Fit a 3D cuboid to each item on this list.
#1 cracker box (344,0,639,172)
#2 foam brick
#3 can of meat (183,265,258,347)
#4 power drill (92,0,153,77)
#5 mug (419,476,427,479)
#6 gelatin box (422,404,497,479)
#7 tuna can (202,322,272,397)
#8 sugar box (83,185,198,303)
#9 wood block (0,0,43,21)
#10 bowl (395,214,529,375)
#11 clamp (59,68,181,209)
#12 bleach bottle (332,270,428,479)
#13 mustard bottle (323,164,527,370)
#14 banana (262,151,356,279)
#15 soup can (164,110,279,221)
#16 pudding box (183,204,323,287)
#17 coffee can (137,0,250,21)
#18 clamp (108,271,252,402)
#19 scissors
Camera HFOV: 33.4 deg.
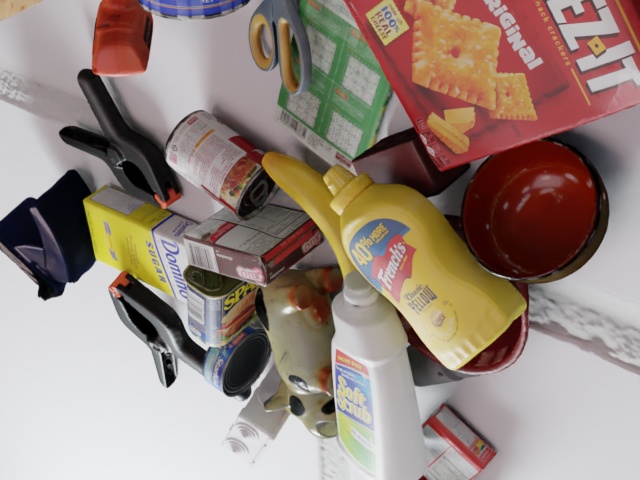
[{"bbox_3d":[0.137,-0.153,0.757,0.214,0.072,0.164,-17,107,49],"label":"cracker box"},{"bbox_3d":[0.076,-0.064,0.904,0.078,0.052,0.051,-16,108,48],"label":"foam brick"},{"bbox_3d":[-0.096,0.053,1.130,0.057,0.101,0.084,32,140,25],"label":"can of meat"},{"bbox_3d":[-0.187,-0.243,0.951,0.057,0.184,0.188,0,133,-2],"label":"power drill"},{"bbox_3d":[0.100,0.292,1.124,0.081,0.093,0.117,51,172,9],"label":"mug"},{"bbox_3d":[0.129,0.217,1.091,0.073,0.030,0.089,43,144,10],"label":"gelatin box"},{"bbox_3d":[-0.093,0.132,1.201,0.034,0.086,0.086,30,137,27],"label":"tuna can"},{"bbox_3d":[-0.193,0.008,1.236,0.176,0.048,0.093,23,135,33],"label":"sugar box"},{"bbox_3d":[-0.305,-0.328,1.048,0.091,0.090,0.206,44,142,10],"label":"wood block"},{"bbox_3d":[0.123,0.037,0.933,0.162,0.055,0.162,26,135,29],"label":"bowl"},{"bbox_3d":[-0.219,-0.108,1.177,0.171,0.039,0.120,37,145,12],"label":"clamp"},{"bbox_3d":[0.047,0.125,1.003,0.103,0.068,0.251,41,151,44],"label":"bleach bottle"},{"bbox_3d":[0.073,0.012,0.872,0.191,0.058,0.096,47,142,7],"label":"mustard bottle"},{"bbox_3d":[0.012,-0.002,1.014,0.070,0.037,0.198,-21,103,10],"label":"banana"},{"bbox_3d":[-0.095,-0.075,1.054,0.102,0.068,0.069,36,139,19],"label":"soup can"},{"bbox_3d":[-0.068,0.000,1.068,0.114,0.089,0.039,16,128,38],"label":"pudding box"},{"bbox_3d":[-0.109,-0.269,0.886,0.103,0.102,0.140,26,135,29],"label":"coffee can"},{"bbox_3d":[-0.193,0.122,1.306,0.165,0.036,0.210,-8,128,49],"label":"clamp"},{"bbox_3d":[-0.043,-0.226,0.922,0.096,0.016,0.202,16,120,55],"label":"scissors"}]
